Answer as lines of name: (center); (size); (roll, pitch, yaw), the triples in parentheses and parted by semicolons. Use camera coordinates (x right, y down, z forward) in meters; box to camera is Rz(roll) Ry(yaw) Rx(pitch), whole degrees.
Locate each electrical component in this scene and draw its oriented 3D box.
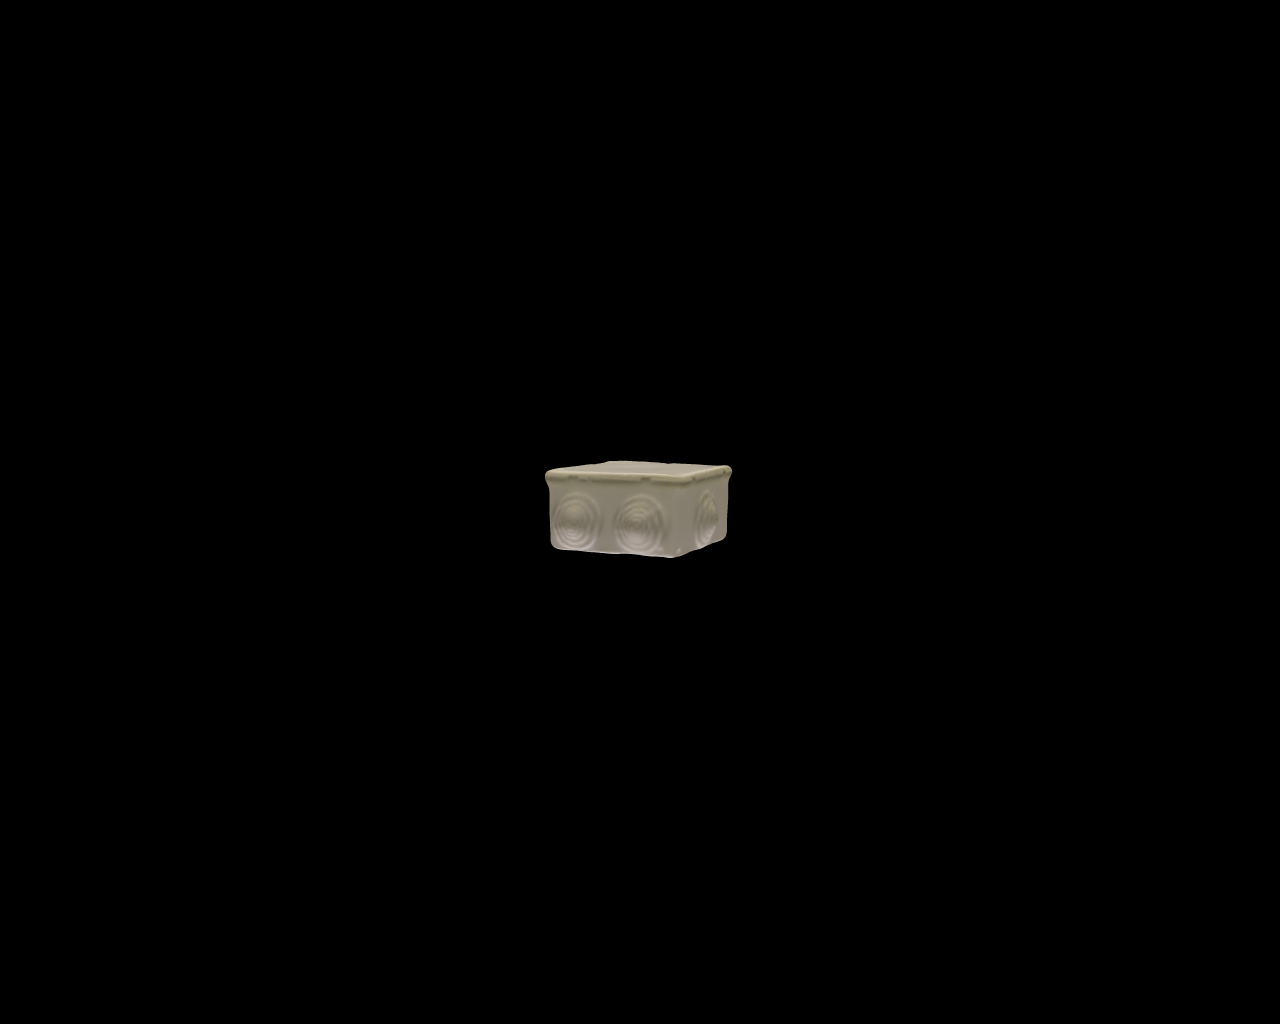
electrical component: (0.001, -0.003, 0.650); (0.100, 0.048, 0.100); (3, 8, 26)
